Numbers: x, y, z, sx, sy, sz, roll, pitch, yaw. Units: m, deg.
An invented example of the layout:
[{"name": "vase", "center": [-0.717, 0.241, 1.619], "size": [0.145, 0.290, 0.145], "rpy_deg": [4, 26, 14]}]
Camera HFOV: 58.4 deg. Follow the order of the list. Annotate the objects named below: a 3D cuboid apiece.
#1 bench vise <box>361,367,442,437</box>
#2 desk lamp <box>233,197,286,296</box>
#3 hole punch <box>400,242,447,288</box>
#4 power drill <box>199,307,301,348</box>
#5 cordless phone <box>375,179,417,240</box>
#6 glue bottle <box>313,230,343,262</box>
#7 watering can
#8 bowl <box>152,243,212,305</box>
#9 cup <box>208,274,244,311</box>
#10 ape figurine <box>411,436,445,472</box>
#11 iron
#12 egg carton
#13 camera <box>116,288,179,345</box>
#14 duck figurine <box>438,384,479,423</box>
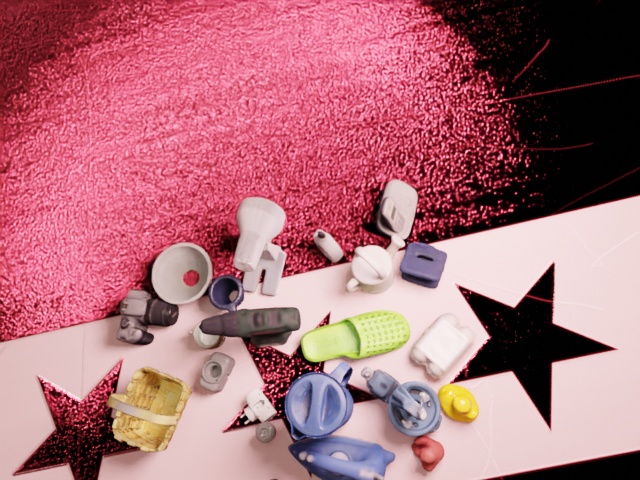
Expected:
[{"name": "bench vise", "center": [0.175, 0.366, 1.283], "size": [0.207, 0.220, 0.121], "rpy_deg": [16, 77, 14]}, {"name": "desk lamp", "center": [-0.152, 0.019, 1.441], "size": [0.117, 0.214, 0.203], "rpy_deg": [8, 75, 12]}, {"name": "hole punch", "center": [0.256, 0.057, 1.427], "size": [0.108, 0.091, 0.101], "rpy_deg": [15, 77, 14]}, {"name": "power drill", "center": [-0.151, 0.211, 1.388], "size": [0.229, 0.208, 0.075], "rpy_deg": [-9, 72, 7]}, {"name": "cordless phone", "center": [0.188, -0.090, 1.432], "size": [0.094, 0.185, 0.148], "rpy_deg": [10, 76, 13]}, {"name": "glue bottle", "center": [0.013, 0.005, 1.439], "size": [0.078, 0.173, 0.037], "rpy_deg": [40, 84, 18]}, {"name": "watering can", "center": [0.131, 0.058, 1.393], "size": [0.100, 0.194, 0.173], "rpy_deg": [24, 79, 15]}, {"name": "bowl", "center": [-0.356, 0.096, 1.526], "size": [0.167, 0.075, 0.167], "rpy_deg": [-3, 74, 9]}, {"name": "cup", "center": [-0.226, 0.153, 1.477], "size": [0.091, 0.095, 0.117], "rpy_deg": [-26, 71, 1]}, {"name": "ape figurine", "center": [0.246, 0.487, 1.303], "size": [0.076, 0.092, 0.078], "rpy_deg": [-2, 74, 9]}, {"name": "iron", "center": [0.036, 0.509, 1.306], "size": [0.257, 0.141, 0.119], "rpy_deg": [9, 76, 12]}, {"name": "egg carton", "center": [0.294, 0.252, 1.376], "size": [0.107, 0.069, 0.150], "rpy_deg": [40, 84, 18]}, {"name": "camera", "center": [-0.449, 0.203, 1.497], "size": [0.136, 0.101, 0.143], "rpy_deg": [5, 75, 11]}, {"name": "duck figurine", "center": [0.322, 0.377, 1.326], "size": [0.104, 0.086, 0.077], "rpy_deg": [38, 83, 17]}]
